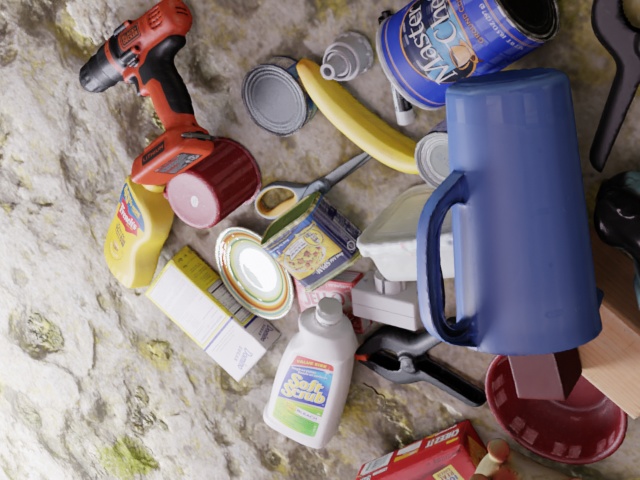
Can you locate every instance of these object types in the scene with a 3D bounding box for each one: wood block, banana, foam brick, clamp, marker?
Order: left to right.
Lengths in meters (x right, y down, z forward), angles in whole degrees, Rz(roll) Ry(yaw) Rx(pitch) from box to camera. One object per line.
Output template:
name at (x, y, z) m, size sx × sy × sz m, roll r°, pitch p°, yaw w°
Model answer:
banana at (0.054, -0.124, 1.139) m, size 0.198 × 0.037 × 0.070 m, roll 36°, pitch 151°, yaw 17°
marker at (0.079, -0.178, 1.105) m, size 0.020 × 0.020 × 0.121 m, roll 4°, pitch 119°, yaw 33°
clamp at (0.120, 0.148, 1.275) m, size 0.172 × 0.039 × 0.120 m, roll -7°, pitch 109°, yaw 44°
foam brick at (0.219, 0.112, 1.049) m, size 0.053 × 0.051 × 0.078 m, roll 0°, pitch 119°, yaw 35°
wood block at (0.277, 0.068, 1.077) m, size 0.206 × 0.090 × 0.091 m, roll 41°, pitch 134°, yaw 6°
clamp at (0.304, -0.170, 0.931) m, size 0.165 × 0.036 × 0.210 m, roll -7°, pitch 106°, yaw 22°

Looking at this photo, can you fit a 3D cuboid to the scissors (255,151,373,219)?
scissors at (0.006, -0.045, 1.245) m, size 0.202 × 0.016 × 0.096 m, roll -12°, pitch 112°, yaw 40°

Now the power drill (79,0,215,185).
power drill at (-0.203, -0.162, 1.237) m, size 0.185 × 0.057 × 0.188 m, roll -28°, pitch 73°, yaw 37°

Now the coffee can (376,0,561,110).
coffee can at (0.136, -0.197, 0.995) m, size 0.141 × 0.102 × 0.103 m, roll -29°, pitch 100°, yaw 43°

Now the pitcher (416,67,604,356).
pitcher at (0.168, -0.024, 0.951) m, size 0.145 × 0.149 × 0.243 m, roll -2°, pitch 104°, yaw 23°

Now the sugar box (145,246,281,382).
sugar box at (-0.143, 0.099, 1.424) m, size 0.176 × 0.048 × 0.093 m, roll 42°, pitch 134°, yaw 0°

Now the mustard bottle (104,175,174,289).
mustard bottle at (-0.228, -0.031, 1.381) m, size 0.096 × 0.058 × 0.192 m, roll 61°, pitch 141°, yaw 32°

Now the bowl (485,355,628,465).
bowl at (0.265, 0.166, 1.172) m, size 0.162 × 0.055 × 0.162 m, roll 18°, pitch 127°, yaw 25°

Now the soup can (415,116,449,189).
soup can at (0.145, -0.097, 1.055) m, size 0.069 × 0.102 × 0.068 m, roll 18°, pitch 127°, yaw 26°

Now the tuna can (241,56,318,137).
tuna can at (-0.044, -0.161, 1.192) m, size 0.086 × 0.033 × 0.086 m, roll 18°, pitch 127°, yaw 25°

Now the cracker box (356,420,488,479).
cracker box at (0.165, 0.351, 1.323) m, size 0.164 × 0.072 × 0.213 m, roll -29°, pitch 99°, yaw 25°

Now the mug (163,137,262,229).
mug at (-0.140, -0.066, 1.289) m, size 0.117 × 0.081 × 0.093 m, roll 2°, pitch 119°, yaw 34°

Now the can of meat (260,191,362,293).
can of meat at (-0.008, 0.002, 1.238) m, size 0.084 × 0.057 × 0.102 m, roll 43°, pitch 128°, yaw -16°

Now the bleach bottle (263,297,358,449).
bleach bottle at (-0.010, 0.157, 1.327) m, size 0.103 × 0.068 × 0.251 m, roll 26°, pitch 139°, yaw 15°

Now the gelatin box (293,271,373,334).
gelatin box at (0.015, 0.073, 1.305) m, size 0.089 × 0.030 × 0.073 m, roll 6°, pitch 121°, yaw 32°
